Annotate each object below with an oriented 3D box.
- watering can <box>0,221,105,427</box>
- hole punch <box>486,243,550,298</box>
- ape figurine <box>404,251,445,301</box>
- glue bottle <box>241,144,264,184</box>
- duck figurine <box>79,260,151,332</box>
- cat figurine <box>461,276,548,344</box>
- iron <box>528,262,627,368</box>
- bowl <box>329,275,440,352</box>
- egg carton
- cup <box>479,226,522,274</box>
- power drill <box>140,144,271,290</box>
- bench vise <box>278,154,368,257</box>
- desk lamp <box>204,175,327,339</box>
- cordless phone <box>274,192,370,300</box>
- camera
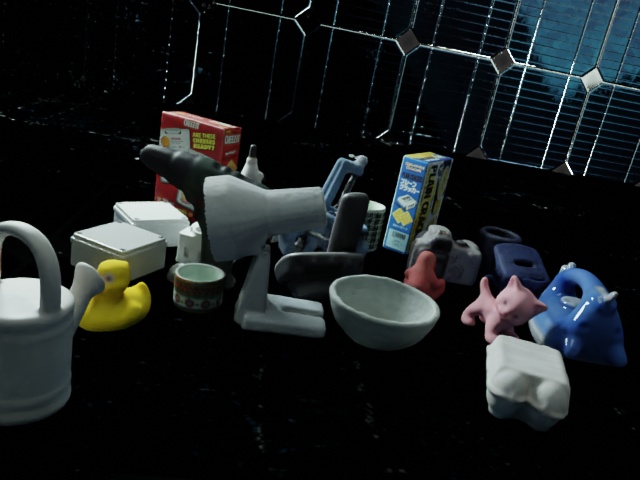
[{"bbox_3d":[-0.295,0.071,0.572,0.101,0.194,0.173,11,18,1],"label":"watering can"},{"bbox_3d":[0.411,0.064,1.173,0.109,0.091,0.101,7,19,-12],"label":"hole punch"},{"bbox_3d":[0.190,0.064,1.042,0.077,0.092,0.076,25,23,36],"label":"ape figurine"},{"bbox_3d":[-0.157,-0.126,1.271,0.078,0.173,0.037,0,21,-29],"label":"glue bottle"},{"bbox_3d":[-0.274,0.067,0.769,0.077,0.086,0.105,23,22,32],"label":"duck figurine"},{"bbox_3d":[0.303,0.107,0.941,0.067,0.118,0.127,1,21,-28],"label":"cat figurine"},{"bbox_3d":[0.431,0.109,0.975,0.118,0.141,0.258,11,18,-1],"label":"iron"},{"bbox_3d":[0.089,0.117,0.853,0.167,0.075,0.167,10,18,-3],"label":"bowl"},{"bbox_3d":[0.274,0.187,0.765,0.107,0.069,0.150,15,19,11],"label":"egg carton"},{"bbox_3d":[0.387,0.023,1.276,0.091,0.095,0.118,11,18,-1],"label":"cup"},{"bbox_3d":[-0.185,-0.031,0.917,0.229,0.208,0.075,12,18,2],"label":"power drill"},{"bbox_3d":[0.014,-0.059,1.098,0.208,0.220,0.121,-3,23,-36],"label":"bench vise"},{"bbox_3d":[-0.076,0.017,0.830,0.203,0.213,0.118,9,19,-8],"label":"desk lamp"},{"bbox_3d":[0.009,0.003,0.967,0.148,0.185,0.093,0,21,-30],"label":"cordless phone"},{"bbox_3d":[0.255,0.019,1.201,0.143,0.101,0.137,10,18,-2],"label":"camera"}]
